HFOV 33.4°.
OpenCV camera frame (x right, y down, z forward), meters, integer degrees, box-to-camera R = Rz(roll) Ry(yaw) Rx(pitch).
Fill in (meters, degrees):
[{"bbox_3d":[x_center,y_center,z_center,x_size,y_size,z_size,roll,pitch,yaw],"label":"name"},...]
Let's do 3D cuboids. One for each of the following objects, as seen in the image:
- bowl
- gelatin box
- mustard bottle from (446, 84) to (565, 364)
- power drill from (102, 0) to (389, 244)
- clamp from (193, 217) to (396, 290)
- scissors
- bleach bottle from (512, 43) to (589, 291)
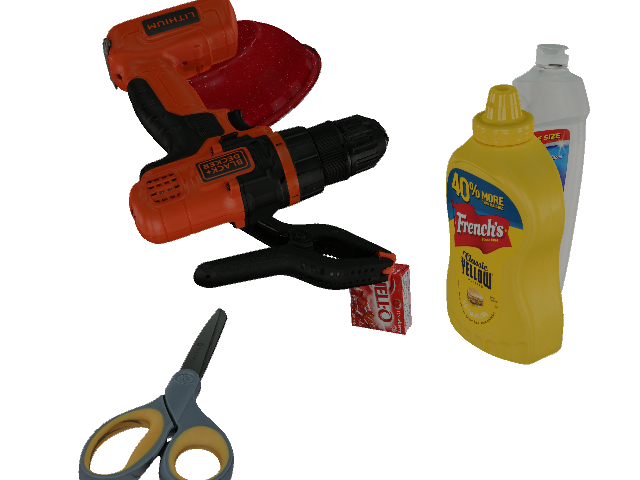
[{"bbox_3d":[-0.083,-0.150,0.959,0.162,0.055,0.162,-20,35,15],"label":"bowl"},{"bbox_3d":[0.074,0.069,1.332,0.073,0.089,0.030,8,30,24],"label":"gelatin box"},{"bbox_3d":[0.127,-0.015,0.743,0.058,0.192,0.096,-18,30,-26],"label":"mustard bottle"},{"bbox_3d":[-0.066,-0.095,0.766,0.184,0.188,0.057,-19,-36,-13],"label":"power drill"},{"bbox_3d":[-0.029,0.015,1.067,0.210,0.036,0.164,14,31,-3],"label":"clamp"},{"bbox_3d":[-0.072,0.101,0.669,0.096,0.016,0.201,16,30,20],"label":"scissors"},{"bbox_3d":[0.209,-0.069,1.066,0.103,0.251,0.068,8,20,15],"label":"bleach bottle"}]
